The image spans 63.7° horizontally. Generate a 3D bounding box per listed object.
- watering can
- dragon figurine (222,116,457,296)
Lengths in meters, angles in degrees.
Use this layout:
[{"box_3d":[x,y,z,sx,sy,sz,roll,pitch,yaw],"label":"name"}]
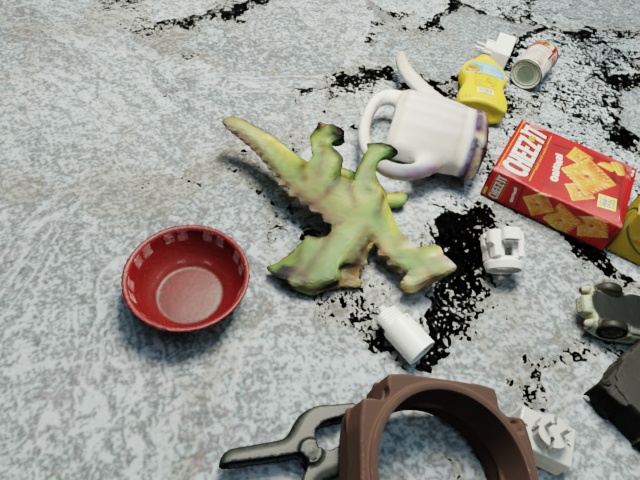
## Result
[{"box_3d":[0.195,-0.224,0.924,0.224,0.356,0.101,18,-37,5],"label":"watering can"},{"box_3d":[0.002,-0.038,0.762,0.411,0.248,0.119,18,-30,8],"label":"dragon figurine"}]
